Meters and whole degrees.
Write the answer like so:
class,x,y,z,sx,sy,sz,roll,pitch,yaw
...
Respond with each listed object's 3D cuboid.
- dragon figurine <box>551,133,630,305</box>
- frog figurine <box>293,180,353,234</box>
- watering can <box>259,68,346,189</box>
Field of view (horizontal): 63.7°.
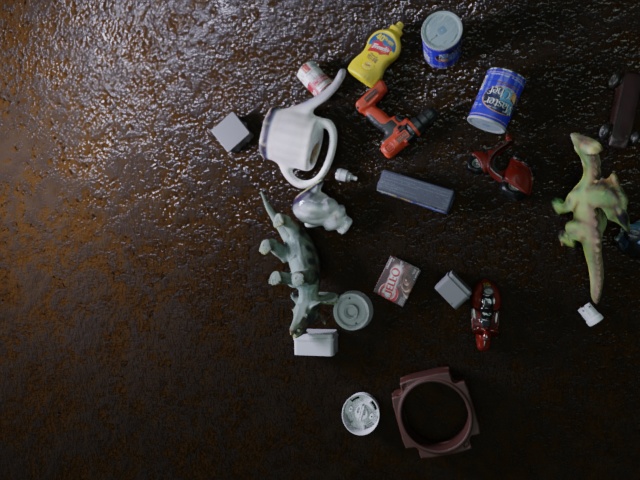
class,x,y,z,sx,sy,sz,roll,pitch,yaw
dragon figurine,0.648,-0.051,1.205,0.122,0.241,0.413,-12,82,8
frog figurine,0.004,-0.072,1.423,0.135,0.124,0.160,-37,88,42
watering can,-0.051,-0.321,1.445,0.225,0.105,0.344,17,104,14
